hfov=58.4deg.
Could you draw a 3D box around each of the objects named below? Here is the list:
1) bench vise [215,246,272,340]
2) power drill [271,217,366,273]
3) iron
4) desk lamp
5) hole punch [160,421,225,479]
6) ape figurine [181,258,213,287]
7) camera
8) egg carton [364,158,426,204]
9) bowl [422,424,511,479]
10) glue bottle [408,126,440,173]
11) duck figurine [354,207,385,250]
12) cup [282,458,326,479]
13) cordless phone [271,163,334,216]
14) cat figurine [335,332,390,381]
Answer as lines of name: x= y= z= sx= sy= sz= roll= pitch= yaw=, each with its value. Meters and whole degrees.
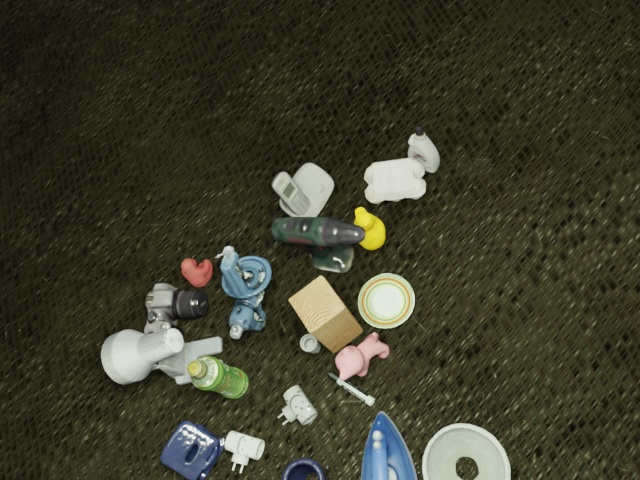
bench vise: x=-0.172 y=0.113 z=1.317 sx=0.121 sy=0.220 sz=0.207 roll=-14 pitch=65 yaw=10
power drill: x=0.012 y=0.005 z=1.318 sx=0.229 sy=0.209 sz=0.076 roll=8 pitch=70 yaw=19
iron: x=0.126 y=0.465 z=1.130 sx=0.118 sy=0.142 sz=0.258 roll=-11 pitch=65 yaw=11
desk lamp: x=-0.355 y=0.261 z=1.309 sx=0.203 sy=0.214 sz=0.118 roll=-14 pitch=65 yaw=10
hole punch: x=-0.280 y=0.467 z=1.271 sx=0.100 sy=0.091 sz=0.109 roll=26 pitch=77 yaw=24
ape figurine: x=-0.317 y=0.075 z=1.445 sx=0.077 sy=0.092 sz=0.076 roll=-1 pitch=68 yaw=15
camera: x=-0.354 y=0.173 z=1.409 sx=0.136 sy=0.101 sz=0.143 roll=-4 pitch=67 yaw=14
egg carton: x=0.184 y=-0.144 z=1.410 sx=0.150 sy=0.069 sz=0.107 roll=-7 pitch=66 yaw=13
bowl: x=0.287 y=0.452 z=1.128 sx=0.167 sy=0.075 sz=0.167 roll=-6 pitch=67 yaw=13
glue bottle: x=0.243 y=-0.223 z=1.369 sx=0.078 sy=0.173 sz=0.037 roll=23 pitch=76 yaw=23
duck figurine: x=0.113 y=-0.032 z=1.374 sx=0.077 sy=0.086 sz=0.104 roll=-25 pitch=64 yaw=5
cup: x=-0.012 y=0.505 z=1.178 sx=0.117 sy=0.095 sz=0.092 roll=19 pitch=74 yaw=22
cordless phone: x=-0.047 y=-0.135 z=1.406 sx=0.094 sy=0.185 sz=0.148 roll=25 pitch=76 yaw=23
cat figurine: x=0.084 y=0.250 z=1.246 sx=0.128 sy=0.118 sz=0.067 roll=-43 pitch=63 yaw=-5
